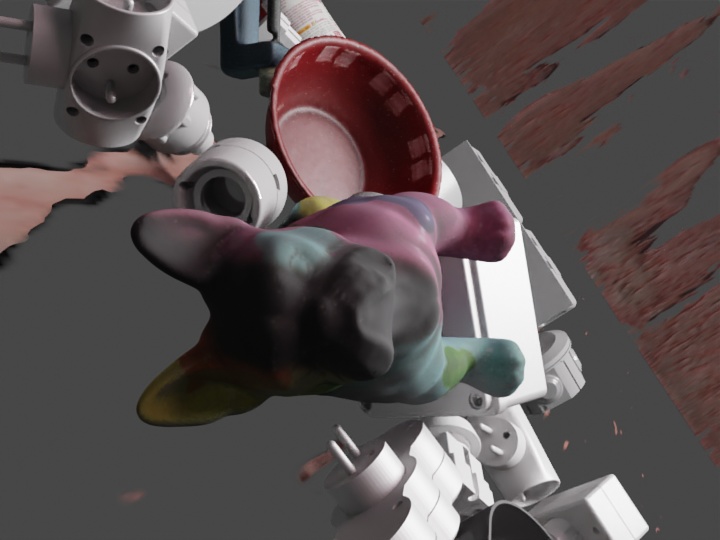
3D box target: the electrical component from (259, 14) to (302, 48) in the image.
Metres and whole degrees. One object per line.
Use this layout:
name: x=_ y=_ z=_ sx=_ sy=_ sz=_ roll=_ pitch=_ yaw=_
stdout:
electrical component: x=-0.071 y=-0.201 z=0.970 sx=0.055 sy=0.048 sz=0.066 roll=44 pitch=17 yaw=-16

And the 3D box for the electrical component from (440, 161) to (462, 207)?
electrical component: x=0.043 y=-0.068 z=0.986 sx=0.099 sy=0.064 sz=0.099 roll=37 pitch=-28 yaw=24

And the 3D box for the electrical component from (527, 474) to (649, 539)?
electrical component: x=0.147 y=0.193 z=0.771 sx=0.076 sy=0.083 sz=0.047 roll=-29 pitch=83 yaw=-38

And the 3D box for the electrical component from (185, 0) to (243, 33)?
electrical component: x=-0.118 y=-0.207 z=0.758 sx=0.051 sy=0.080 sz=0.080 roll=54 pitch=14 yaw=11

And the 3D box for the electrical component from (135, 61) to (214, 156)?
electrical component: x=-0.104 y=-0.085 z=0.607 sx=0.048 sy=0.048 sz=0.062 roll=63 pitch=9 yaw=26

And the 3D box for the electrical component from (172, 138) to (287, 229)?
electrical component: x=-0.072 y=-0.042 z=0.593 sx=0.055 sy=0.055 sz=0.047 roll=54 pitch=18 yaw=-8

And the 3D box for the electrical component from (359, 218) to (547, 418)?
electrical component: x=0.046 y=0.030 z=0.639 sx=0.056 sy=0.109 sz=0.108 roll=-9 pitch=89 yaw=-43

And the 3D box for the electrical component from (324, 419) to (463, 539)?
electrical component: x=0.008 y=0.108 z=0.523 sx=0.073 sy=0.052 sz=0.138 roll=53 pitch=15 yaw=-9

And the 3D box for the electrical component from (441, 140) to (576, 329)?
electrical component: x=0.116 y=-0.017 z=1.050 sx=0.186 sy=0.105 sz=0.060 roll=59 pitch=14 yaw=11

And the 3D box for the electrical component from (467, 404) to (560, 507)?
electrical component: x=0.110 y=0.135 z=0.820 sx=0.079 sy=0.043 sz=0.077 roll=34 pitch=26 yaw=-56

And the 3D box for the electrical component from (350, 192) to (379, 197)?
electrical component: x=0.000 y=0.000 z=0.730 sx=0.079 sy=0.043 sz=0.077 roll=103 pitch=3 yaw=-60

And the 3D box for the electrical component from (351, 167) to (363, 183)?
electrical component: x=-0.029 y=-0.087 z=0.861 sx=0.078 sy=0.040 sz=0.040 roll=53 pitch=14 yaw=-10

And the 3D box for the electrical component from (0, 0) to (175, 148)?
electrical component: x=-0.134 y=-0.102 z=0.500 sx=0.079 sy=0.077 sz=0.044 roll=5 pitch=44 yaw=-23

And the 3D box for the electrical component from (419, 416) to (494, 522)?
electrical component: x=0.052 y=0.122 z=0.656 sx=0.066 sy=0.048 sz=0.055 roll=46 pitch=25 yaw=-35

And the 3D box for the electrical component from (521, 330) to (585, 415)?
electrical component: x=0.175 y=0.098 z=1.045 sx=0.051 sy=0.080 sz=0.080 roll=58 pitch=13 yaw=-14

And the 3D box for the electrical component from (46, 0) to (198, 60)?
electrical component: x=-0.135 y=-0.143 z=0.624 sx=0.083 sy=0.047 sz=0.075 roll=36 pitch=25 yaw=-54
